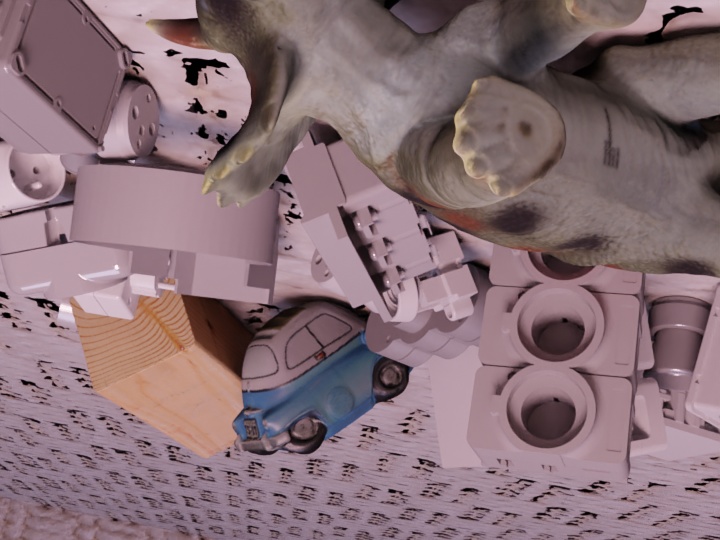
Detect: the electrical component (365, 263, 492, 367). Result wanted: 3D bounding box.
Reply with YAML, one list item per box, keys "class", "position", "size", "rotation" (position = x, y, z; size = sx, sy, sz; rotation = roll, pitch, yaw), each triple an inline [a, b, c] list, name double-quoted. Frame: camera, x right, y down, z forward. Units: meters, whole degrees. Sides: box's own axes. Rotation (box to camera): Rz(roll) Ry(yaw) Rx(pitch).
- class: "electrical component"
  position: [0.044, 0.029, 0.785]
  size: [0.074, 0.052, 0.138]
  rotation: [23, 155, -27]

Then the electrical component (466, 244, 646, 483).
- class: "electrical component"
  position: [0.121, 0.043, 0.646]
  size: [0.089, 0.150, 0.061]
  rotation: [4, 159, 18]

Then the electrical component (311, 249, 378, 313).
- class: "electrical component"
  position: [0.000, 0.000, 0.742]
  size: [0.055, 0.045, 0.045]
  rotation: [26, 154, -33]

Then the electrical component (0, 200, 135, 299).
- class: "electrical component"
  position: [-0.192, -0.016, 0.728]
  size: [0.095, 0.059, 0.053]
  rotation: [-10, -170, 11]

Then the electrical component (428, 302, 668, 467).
- class: "electrical component"
  position: [0.131, 0.085, 0.780]
  size: [0.060, 0.105, 0.186]
  rotation: [-3, 172, -32]

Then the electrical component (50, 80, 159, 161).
- class: "electrical component"
  position: [-0.146, -0.084, 0.600]
  size: [0.055, 0.045, 0.045]
  rotation: [5, 158, 13]

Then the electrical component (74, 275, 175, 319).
- class: "electrical component"
  position: [-0.164, -0.001, 0.791]
  size: [0.077, 0.065, 0.047]
  rotation: [9, 159, 5]

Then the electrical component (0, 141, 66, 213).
- class: "electrical component"
  position: [-0.245, -0.057, 0.692]
  size: [0.077, 0.043, 0.079]
  rotation: [-8, -174, 39]

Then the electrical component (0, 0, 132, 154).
- class: "electrical component"
  position: [-0.169, -0.106, 0.533]
  size: [0.061, 0.061, 0.096]
  rotation: [2, 157, 22]

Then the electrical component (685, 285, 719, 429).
- class: "electrical component"
  position: [0.268, 0.066, 0.707]
  size: [0.100, 0.099, 0.048]
  rotation: [28, 166, -37]

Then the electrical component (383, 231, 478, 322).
- class: "electrical component"
  position: [0.039, 0.006, 0.708]
  size: [0.055, 0.066, 0.048]
  rotation: [-17, 170, -25]

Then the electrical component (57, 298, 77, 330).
- class: "electrical component"
  position: [-0.221, 0.038, 0.946]
  size: [0.081, 0.043, 0.043]
  rotation: [15, 158, -10]

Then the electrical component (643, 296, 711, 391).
- class: "electrical component"
  position: [0.222, 0.051, 0.749]
  size: [0.045, 0.055, 0.045]
  rotation: [10, 159, 4]

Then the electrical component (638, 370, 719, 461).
- class: "electrical component"
  position: [0.217, 0.101, 0.868]
  size: [0.150, 0.061, 0.089]
  rotation: [18, 158, -17]

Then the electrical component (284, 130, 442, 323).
- class: "electrical component"
  position: [0.004, -0.030, 0.628]
  size: [0.063, 0.078, 0.121]
  rotation: [-22, 153, 3]
